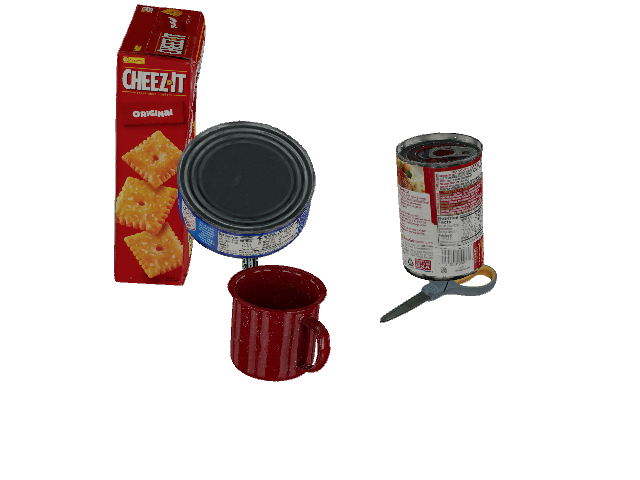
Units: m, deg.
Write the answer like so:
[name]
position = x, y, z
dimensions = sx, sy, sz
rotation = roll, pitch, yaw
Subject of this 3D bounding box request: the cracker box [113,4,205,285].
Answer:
[cracker box]
position = -0.146, -0.090, 0.979
dimensions = 0.072, 0.214, 0.164
rotation = 4, 26, -6

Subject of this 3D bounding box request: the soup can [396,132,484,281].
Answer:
[soup can]
position = 0.097, -0.027, 0.852
dimensions = 0.068, 0.102, 0.068
rotation = -4, 25, 2

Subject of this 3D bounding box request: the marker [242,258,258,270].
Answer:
[marker]
position = -0.080, 0.026, 1.211
dimensions = 0.020, 0.121, 0.020
rotation = 0, 33, 0

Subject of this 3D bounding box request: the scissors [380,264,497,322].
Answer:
[scissors]
position = 0.121, 0.048, 1.248
dimensions = 0.201, 0.016, 0.096
rotation = -11, 40, -35

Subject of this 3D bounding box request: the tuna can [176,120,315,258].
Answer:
[tuna can]
position = -0.047, -0.032, 0.670
dimensions = 0.086, 0.086, 0.034
rotation = 0, -33, -8

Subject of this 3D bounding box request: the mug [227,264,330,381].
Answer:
[mug]
position = -0.035, 0.084, 1.008
dimensions = 0.117, 0.081, 0.093
rotation = 26, 32, 36
